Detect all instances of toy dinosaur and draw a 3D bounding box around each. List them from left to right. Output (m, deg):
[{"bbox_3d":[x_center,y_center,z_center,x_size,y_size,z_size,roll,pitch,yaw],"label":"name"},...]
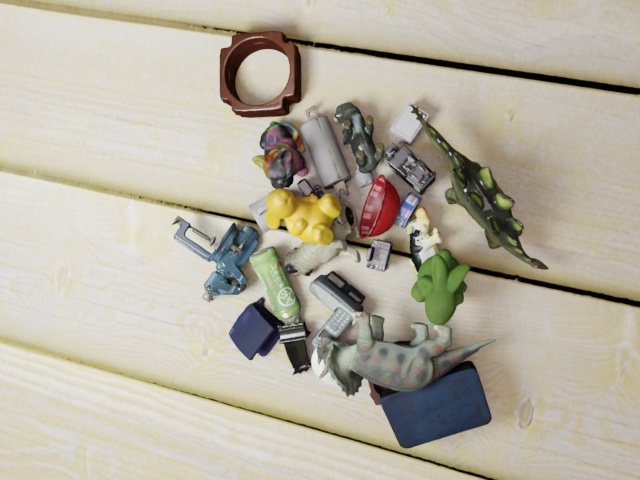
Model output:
[{"bbox_3d":[0.172,0.268,1.196,0.405,0.131,0.192,8,83,15],"label":"toy dinosaur"},{"bbox_3d":[0.354,-0.111,1.213,0.105,0.198,0.471,-41,84,4],"label":"toy dinosaur"}]

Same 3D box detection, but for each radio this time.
[{"bbox_3d":[0.265,0.376,1.224,0.230,0.073,0.131,-22,85,12],"label":"radio"}]

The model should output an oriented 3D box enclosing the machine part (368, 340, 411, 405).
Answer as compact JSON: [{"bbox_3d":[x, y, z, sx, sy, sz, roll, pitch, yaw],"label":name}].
[{"bbox_3d":[0.196,0.330,1.305,0.179,0.056,0.179,0,88,12],"label":"machine part"}]

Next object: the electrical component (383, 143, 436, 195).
[{"bbox_3d":[0.212,-0.172,1.282,0.134,0.115,0.058,43,95,7],"label":"electrical component"}]

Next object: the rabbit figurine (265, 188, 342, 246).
[{"bbox_3d":[-0.058,-0.071,1.238,0.163,0.173,0.122,10,77,47],"label":"rabbit figurine"}]

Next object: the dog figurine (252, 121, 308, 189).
[{"bbox_3d":[-0.100,-0.210,1.291,0.109,0.219,0.191,-12,87,7],"label":"dog figurine"}]

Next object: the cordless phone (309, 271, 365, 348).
[{"bbox_3d":[0.013,0.183,1.337,0.147,0.089,0.184,39,114,7],"label":"cordless phone"}]

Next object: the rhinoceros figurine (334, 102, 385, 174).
[{"bbox_3d":[0.095,-0.256,1.309,0.073,0.112,0.190,-21,73,-4],"label":"rhinoceros figurine"}]

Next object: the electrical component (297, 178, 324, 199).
[{"bbox_3d":[-0.019,-0.121,1.336,0.045,0.102,0.078,-33,93,5],"label":"electrical component"}]

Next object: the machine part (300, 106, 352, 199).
[{"bbox_3d":[0.014,-0.217,1.340,0.079,0.079,0.243,-23,85,10],"label":"machine part"}]

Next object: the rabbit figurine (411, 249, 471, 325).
[{"bbox_3d":[0.277,0.109,1.183,0.121,0.170,0.159,15,124,2],"label":"rabbit figurine"}]

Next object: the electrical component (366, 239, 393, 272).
[{"bbox_3d":[0.142,0.035,1.289,0.048,0.119,0.074,13,89,11],"label":"electrical component"}]

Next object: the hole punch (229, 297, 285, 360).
[{"bbox_3d":[-0.167,0.231,1.362,0.116,0.092,0.142,37,99,13],"label":"hole punch"}]

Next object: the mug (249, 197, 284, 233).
[{"bbox_3d":[-0.118,-0.082,1.352,0.107,0.109,0.081,-31,75,-4],"label":"mug"}]

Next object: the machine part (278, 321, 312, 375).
[{"bbox_3d":[-0.057,0.269,1.342,0.084,0.039,0.138,-11,107,-1],"label":"machine part"}]

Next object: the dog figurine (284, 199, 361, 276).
[{"bbox_3d":[-0.005,-0.004,1.337,0.191,0.121,0.172,-13,51,28],"label":"dog figurine"}]

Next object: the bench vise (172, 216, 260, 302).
[{"bbox_3d":[-0.276,0.032,1.358,0.240,0.129,0.223,34,88,-8],"label":"bench vise"}]

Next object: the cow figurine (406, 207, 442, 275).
[{"bbox_3d":[0.247,0.008,1.289,0.098,0.068,0.167,-24,94,17],"label":"cow figurine"}]

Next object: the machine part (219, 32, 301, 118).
[{"bbox_3d":[-0.150,-0.417,1.371,0.202,0.087,0.201,-1,89,9],"label":"machine part"}]
